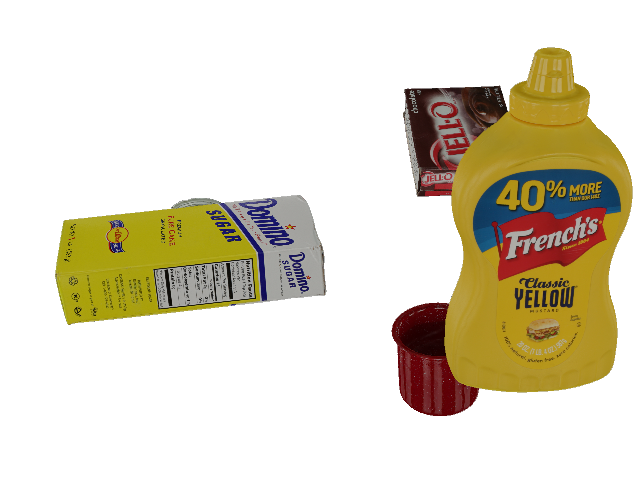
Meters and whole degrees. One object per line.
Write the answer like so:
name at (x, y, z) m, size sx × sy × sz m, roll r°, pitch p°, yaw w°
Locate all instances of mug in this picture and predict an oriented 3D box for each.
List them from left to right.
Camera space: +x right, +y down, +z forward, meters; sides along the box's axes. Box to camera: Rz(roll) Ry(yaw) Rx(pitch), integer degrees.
mug at (0.127, 0.116, 1.083) m, size 0.093 × 0.081 × 0.117 m, roll 20°, pitch 39°, yaw 33°

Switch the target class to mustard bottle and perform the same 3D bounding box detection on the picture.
mustard bottle at (0.120, -0.010, 0.586) m, size 0.096 × 0.192 × 0.058 m, roll -1°, pitch 25°, yaw -1°

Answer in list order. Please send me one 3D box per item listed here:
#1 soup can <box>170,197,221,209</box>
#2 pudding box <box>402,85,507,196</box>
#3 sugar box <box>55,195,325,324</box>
soup can at (-0.151, 0.006, 1.326) m, size 0.068 × 0.102 × 0.068 m, roll 0°, pitch 25°, yaw 0°
pudding box at (0.123, -0.089, 0.945) m, size 0.090 × 0.039 × 0.113 m, roll -2°, pitch 44°, yaw -4°
sugar box at (-0.090, 0.010, 0.740) m, size 0.176 × 0.048 × 0.093 m, roll -9°, pitch 26°, yaw -6°
